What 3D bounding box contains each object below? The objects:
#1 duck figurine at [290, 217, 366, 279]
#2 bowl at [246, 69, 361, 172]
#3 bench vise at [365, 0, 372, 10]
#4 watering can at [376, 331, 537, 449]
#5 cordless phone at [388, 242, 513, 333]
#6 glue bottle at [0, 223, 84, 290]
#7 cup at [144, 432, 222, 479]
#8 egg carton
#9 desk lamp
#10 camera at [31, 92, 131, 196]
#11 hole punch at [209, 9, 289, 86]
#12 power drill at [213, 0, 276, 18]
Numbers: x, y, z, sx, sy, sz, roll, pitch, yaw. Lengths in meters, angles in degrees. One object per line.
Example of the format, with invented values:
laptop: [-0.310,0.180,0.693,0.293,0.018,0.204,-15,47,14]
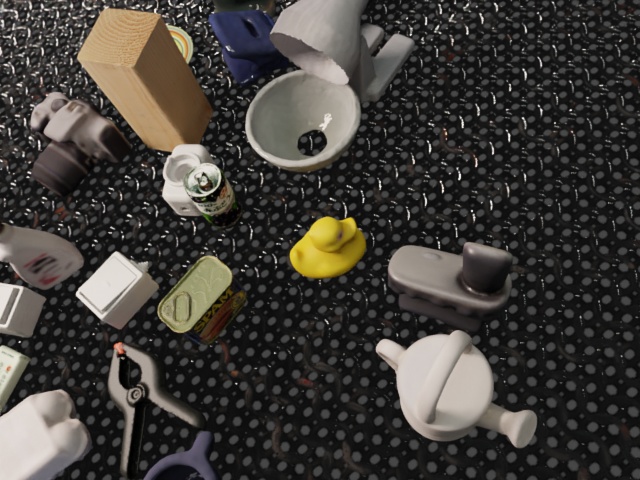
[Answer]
duck figurine: [0.007,0.003,0.754,0.104,0.086,0.077,-21,64,0]
bowl: [-0.019,-0.162,0.837,0.167,0.075,0.167,-4,66,9]
bench vise: [0.017,-0.385,0.849,0.121,0.220,0.207,18,71,17]
watering can: [0.139,0.154,0.604,0.172,0.194,0.101,7,68,13]
cordless phone: [0.151,0.030,0.661,0.147,0.185,0.094,12,69,15]
glue bottle: [-0.396,0.012,0.773,0.078,0.173,0.037,-38,65,-7]
cup: [-0.140,0.280,0.652,0.091,0.095,0.118,15,70,16]
egg carton: [-0.364,0.263,0.714,0.150,0.069,0.107,-39,66,-8]
desk lamp: [0.037,-0.290,0.807,0.117,0.214,0.203,28,74,20]
camera: [-0.395,-0.148,0.884,0.143,0.101,0.137,26,73,20]
hole punch: [-0.113,-0.322,0.916,0.101,0.091,0.108,-28,65,-3]
power drill: [-0.138,-0.444,0.909,0.229,0.209,0.075,-12,65,5]
